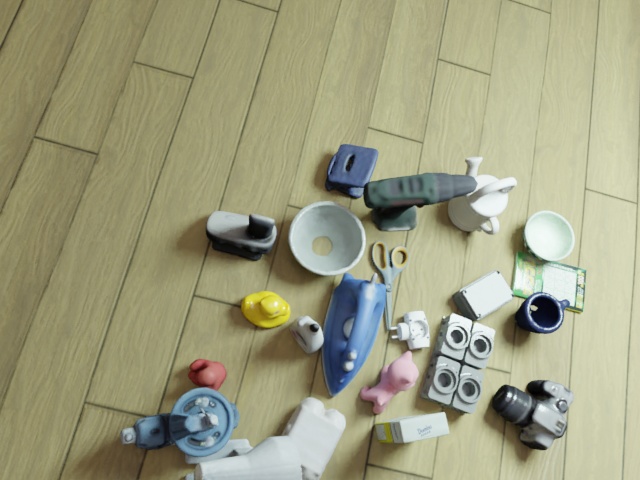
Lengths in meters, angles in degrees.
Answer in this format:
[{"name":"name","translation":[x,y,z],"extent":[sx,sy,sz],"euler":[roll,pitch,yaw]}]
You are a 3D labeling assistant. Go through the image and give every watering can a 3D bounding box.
[{"name":"watering can","translation":[0.362,-0.101,1.278],"extent":[0.101,0.194,0.173],"euler":[-35,82,-17]}]

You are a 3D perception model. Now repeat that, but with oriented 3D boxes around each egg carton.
[{"name":"egg carton","translation":[-0.022,0.394,1.128],"extent":[0.107,0.069,0.150],"euler":[29,71,0]}]

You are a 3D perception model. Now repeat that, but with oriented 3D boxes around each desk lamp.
[{"name":"desk lamp","translation":[-0.143,0.417,1.023],"extent":[0.203,0.213,0.118],"euler":[-1,73,-10]}]

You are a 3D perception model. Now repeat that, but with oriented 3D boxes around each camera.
[{"name":"camera","translation":[0.446,0.350,1.207],"extent":[0.137,0.100,0.143],"euler":[32,71,1]}]

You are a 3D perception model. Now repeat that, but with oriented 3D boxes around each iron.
[{"name":"iron","translation":[0.070,0.190,1.167],"extent":[0.118,0.141,0.258],"euler":[17,71,-4]}]

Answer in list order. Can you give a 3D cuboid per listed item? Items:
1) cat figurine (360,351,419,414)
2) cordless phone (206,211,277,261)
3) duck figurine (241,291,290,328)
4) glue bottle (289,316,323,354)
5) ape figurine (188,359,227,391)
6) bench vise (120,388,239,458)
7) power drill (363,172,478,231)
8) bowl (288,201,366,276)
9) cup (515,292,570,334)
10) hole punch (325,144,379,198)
[{"name":"cat figurine","translation":[0.151,0.291,1.164],"extent":[0.067,0.117,0.128],"euler":[44,71,5]},{"name":"cordless phone","translation":[-0.159,-0.032,1.171],"extent":[0.147,0.185,0.094],"euler":[11,72,-6]},{"name":"duck figurine","translation":[-0.110,0.138,1.181],"extent":[0.104,0.086,0.077],"euler":[13,72,-6]},{"name":"glue bottle","translation":[-0.021,0.182,1.137],"extent":[0.037,0.173,0.078],"euler":[-38,83,-18]},{"name":"ape figurine","translation":[-0.220,0.267,1.119],"extent":[0.076,0.092,0.078],"euler":[-10,75,-12]},{"name":"bench vise","translation":[-0.245,0.345,1.024],"extent":[0.208,0.219,0.121],"euler":[-26,79,-16]},{"name":"power drill","translation":[0.197,-0.086,1.237],"extent":[0.230,0.208,0.075],"euler":[-4,74,-11]},{"name":"bowl","translation":[0.011,0.004,1.248],"extent":[0.167,0.074,0.167],"euler":[3,73,-9]},{"name":"cup","translation":[0.487,0.163,1.273],"extent":[0.118,0.095,0.091],"euler":[-20,78,-15]},{"name":"hole punch","translation":[0.071,-0.162,1.300],"extent":[0.101,0.091,0.109],"euler":[21,71,-3]}]
